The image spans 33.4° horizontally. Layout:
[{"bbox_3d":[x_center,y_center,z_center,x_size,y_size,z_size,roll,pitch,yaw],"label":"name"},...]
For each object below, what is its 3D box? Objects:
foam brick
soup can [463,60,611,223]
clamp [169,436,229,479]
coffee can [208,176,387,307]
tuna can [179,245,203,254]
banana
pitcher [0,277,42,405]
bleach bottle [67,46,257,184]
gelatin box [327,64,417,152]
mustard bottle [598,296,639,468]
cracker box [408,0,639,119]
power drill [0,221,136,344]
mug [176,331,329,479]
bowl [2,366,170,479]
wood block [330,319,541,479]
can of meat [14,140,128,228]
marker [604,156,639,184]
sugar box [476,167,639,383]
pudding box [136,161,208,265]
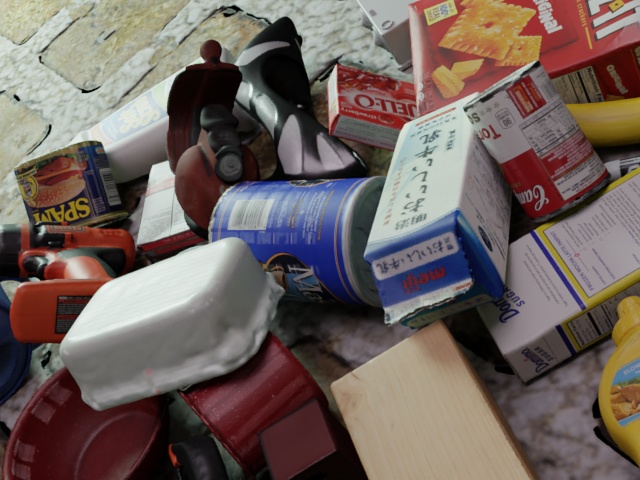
[{"bbox_3d":[0.001,0.158,0.743,0.053,0.078,0.051,-33,42,7],"label":"foam brick"},{"bbox_3d":[0.160,-0.073,0.790,0.068,0.102,0.068,-32,5,3],"label":"soup can"},{"bbox_3d":[-0.075,0.204,0.761,0.039,0.120,0.172,-1,15,-18],"label":"clamp"},{"bbox_3d":[-0.006,0.001,0.872,0.141,0.102,0.102,0,53,35],"label":"coffee can"},{"bbox_3d":[-0.112,0.047,0.958,0.086,0.033,0.086,-20,43,20],"label":"tuna can"},{"bbox_3d":[0.240,-0.095,0.817,0.198,0.069,0.037,-4,83,27],"label":"banana"},{"bbox_3d":[-0.370,0.060,1.071,0.145,0.149,0.243,-54,37,7],"label":"pitcher"},{"bbox_3d":[-0.190,-0.107,1.136,0.251,0.068,0.102,-27,41,15],"label":"bleach bottle"},{"bbox_3d":[0.052,-0.117,0.957,0.073,0.089,0.030,-91,18,-45],"label":"gelatin box"},{"bbox_3d":[0.223,0.106,0.647,0.096,0.058,0.191,-26,42,11],"label":"mustard bottle"},{"bbox_3d":[0.186,-0.171,0.919,0.214,0.072,0.164,-18,45,20],"label":"cracker box"},{"bbox_3d":[-0.246,0.031,0.957,0.184,0.057,0.188,-1,20,-20],"label":"power drill"},{"bbox_3d":[-0.054,0.116,0.812,0.081,0.093,0.117,-40,41,-11],"label":"mug"},{"bbox_3d":[-0.180,0.167,0.878,0.162,0.055,0.162,-20,44,20],"label":"bowl"},{"bbox_3d":[0.092,0.162,0.665,0.091,0.090,0.206,-33,40,5],"label":"wood block"},{"bbox_3d":[-0.259,-0.050,1.101,0.102,0.084,0.057,-16,2,22],"label":"can of meat"},{"bbox_3d":[0.248,-0.056,0.809,0.121,0.020,0.020,-11,47,28],"label":"marker"},{"bbox_3d":[0.196,0.019,0.758,0.176,0.048,0.093,-33,38,10],"label":"sugar box"},{"bbox_3d":[-0.126,-0.036,1.041,0.090,0.039,0.113,-15,48,20],"label":"pudding box"}]
